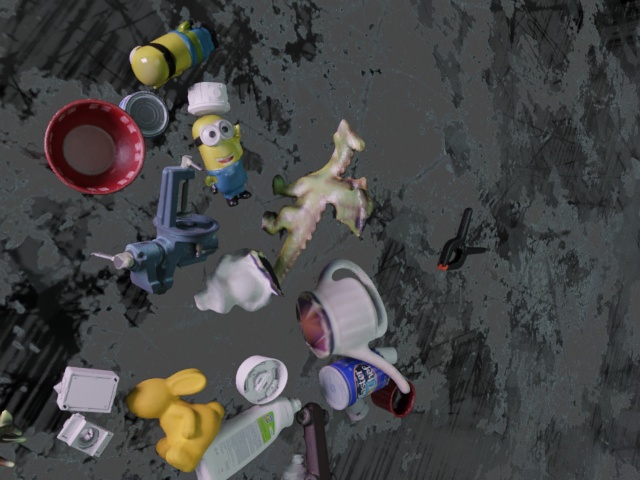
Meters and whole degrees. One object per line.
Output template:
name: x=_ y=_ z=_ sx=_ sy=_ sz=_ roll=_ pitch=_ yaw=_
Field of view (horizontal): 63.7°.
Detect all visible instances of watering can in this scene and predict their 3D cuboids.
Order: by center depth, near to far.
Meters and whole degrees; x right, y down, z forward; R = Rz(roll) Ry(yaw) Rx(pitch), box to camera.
watering can: x=0.073 y=0.211 z=1.183 sx=0.226 sy=0.102 sz=0.351 roll=-13 pitch=73 yaw=-33

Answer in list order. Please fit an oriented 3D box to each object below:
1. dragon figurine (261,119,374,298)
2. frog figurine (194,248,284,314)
dragon figurine: x=0.003 y=-0.055 z=1.085 sx=0.121 sy=0.242 sz=0.414 roll=21 pitch=76 yaw=-42
frog figurine: x=-0.171 y=0.095 z=1.051 sx=0.159 sy=0.125 sz=0.135 roll=-29 pitch=124 yaw=4
